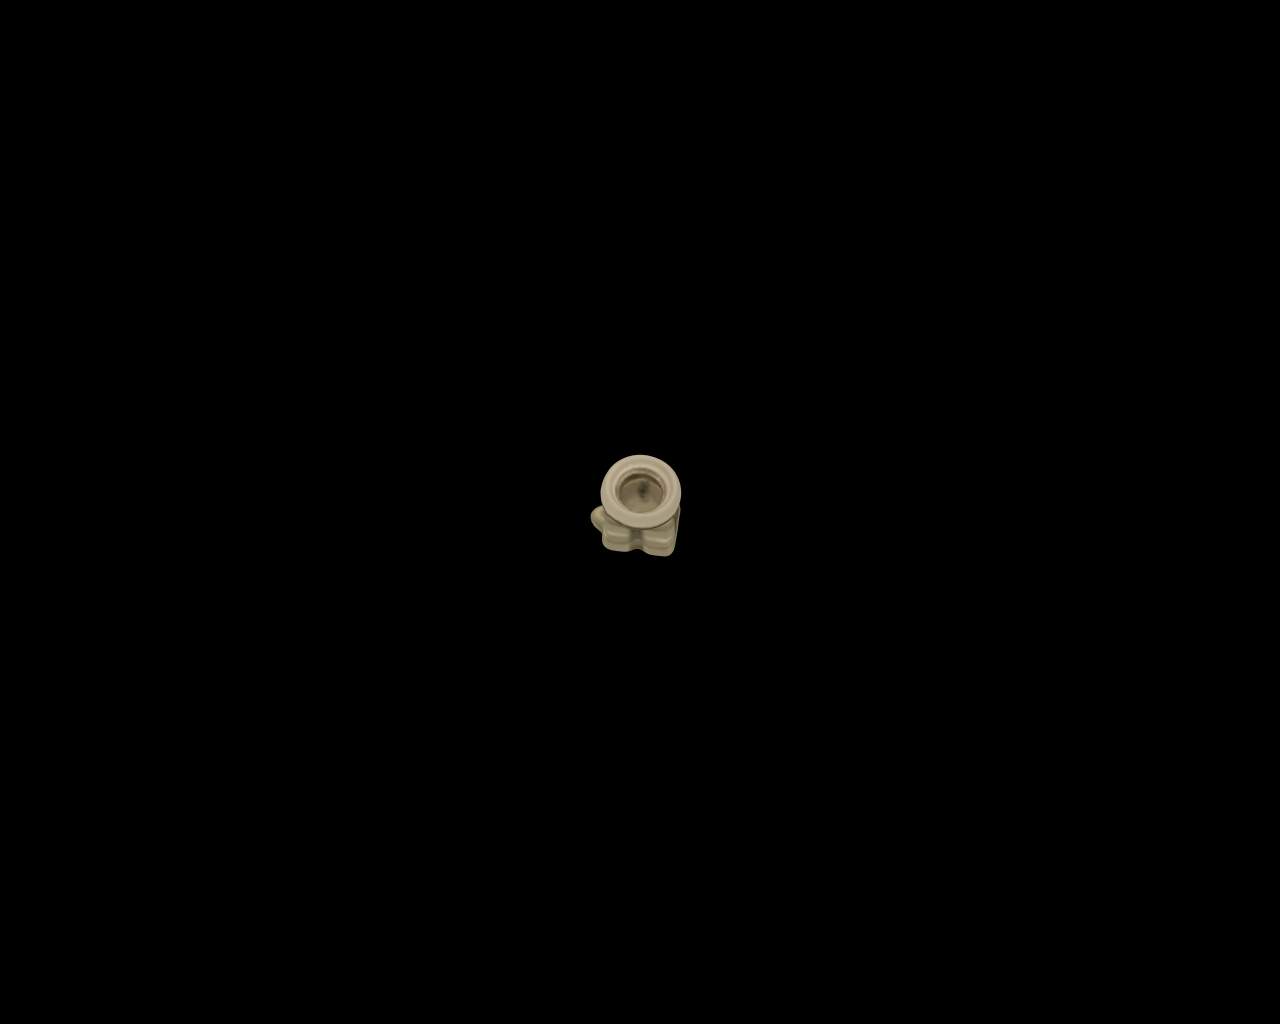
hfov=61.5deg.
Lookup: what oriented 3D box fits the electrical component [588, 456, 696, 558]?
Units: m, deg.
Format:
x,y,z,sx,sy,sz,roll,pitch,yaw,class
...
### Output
x,y,z,sx,sy,sz,roll,pitch,yaw,class
0.001,-0.003,0.650,0.066,0.048,0.055,6,-27,3,electrical component
